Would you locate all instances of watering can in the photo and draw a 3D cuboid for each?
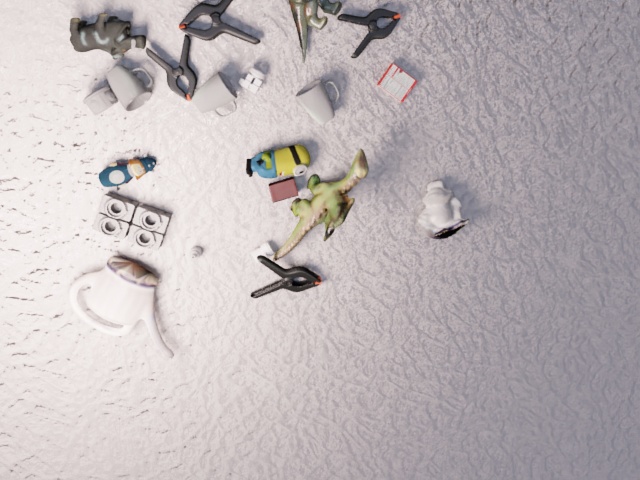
[{"bbox_3d":[-0.534,0.184,1.470,0.346,0.105,0.223,30,98,-10],"label":"watering can"}]

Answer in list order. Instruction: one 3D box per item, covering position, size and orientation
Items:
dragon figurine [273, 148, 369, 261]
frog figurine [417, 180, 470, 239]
[{"bbox_3d":[0.004,-0.070,1.399,0.121,0.245,0.408,32,96,-17],"label":"dragon figurine"},{"bbox_3d":[0.347,-0.087,1.510,0.137,0.121,0.162,-28,68,10],"label":"frog figurine"}]
